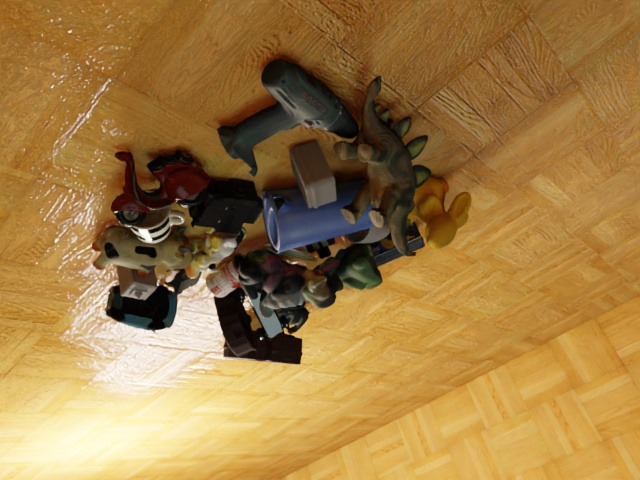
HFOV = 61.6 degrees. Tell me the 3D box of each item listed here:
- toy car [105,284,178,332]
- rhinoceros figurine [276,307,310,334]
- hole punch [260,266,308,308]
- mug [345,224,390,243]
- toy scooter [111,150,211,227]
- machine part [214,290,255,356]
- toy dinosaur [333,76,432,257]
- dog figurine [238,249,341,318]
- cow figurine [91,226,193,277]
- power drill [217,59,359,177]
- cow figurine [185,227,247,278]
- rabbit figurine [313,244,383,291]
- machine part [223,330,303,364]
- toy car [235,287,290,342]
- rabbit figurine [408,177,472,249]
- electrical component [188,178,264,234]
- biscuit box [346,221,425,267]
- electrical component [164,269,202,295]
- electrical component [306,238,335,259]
[{"bbox_3d":[-0.429,0.164,1.280,0.161,0.109,0.103,11,155,-26],"label":"toy car"},{"bbox_3d":[-0.102,0.208,1.537,0.112,0.073,0.190,-32,145,22],"label":"rhinoceros figurine"},{"bbox_3d":[-0.092,0.116,1.361,0.116,0.142,0.092,7,175,-4],"label":"hole punch"},{"bbox_3d":[0.127,-0.039,1.289,0.109,0.081,0.107,-43,152,28],"label":"mug"},{"bbox_3d":[-0.293,-0.110,0.960,0.184,0.075,0.135,-22,125,-15],"label":"toy scooter"},{"bbox_3d":[-0.219,0.210,1.395,0.056,0.179,0.179,-20,148,0],"label":"machine part"},{"bbox_3d":[0.138,-0.108,1.053,0.198,0.105,0.470,-41,140,-29],"label":"toy dinosaur"},{"bbox_3d":[-0.061,0.081,1.210,0.219,0.191,0.108,-25,-169,37],"label":"dog figurine"},{"bbox_3d":[-0.356,0.017,1.115,0.195,0.085,0.127,16,137,-37],"label":"cow figurine"},{"bbox_3d":[-0.059,-0.197,0.947,0.207,0.086,0.231,-26,148,19],"label":"power drill"},{"bbox_3d":[-0.236,0.023,1.197,0.098,0.068,0.167,-8,152,-47],"label":"cow figurine"},{"bbox_3d":[0.052,0.086,1.312,0.170,0.121,0.159,-21,178,15],"label":"rabbit figurine"},{"bbox_3d":[-0.167,0.316,1.583,0.202,0.087,0.201,-7,162,36],"label":"machine part"},{"bbox_3d":[-0.150,0.180,1.418,0.089,0.053,0.201,-29,117,-12],"label":"toy car"},{"bbox_3d":[0.268,-0.055,1.242,0.162,0.173,0.121,-12,143,-4],"label":"rabbit figurine"},{"bbox_3d":[-0.185,-0.069,1.093,0.134,0.058,0.115,5,143,-31],"label":"electrical component"},{"bbox_3d":[0.168,0.021,1.408,0.203,0.059,0.062,-24,149,7],"label":"biscuit box"},{"bbox_3d":[-0.324,0.085,1.270,0.078,0.045,0.102,-33,162,-36],"label":"electrical component"},{"bbox_3d":[-0.003,-0.004,1.293,0.075,0.048,0.119,-22,148,7],"label":"electrical component"}]
